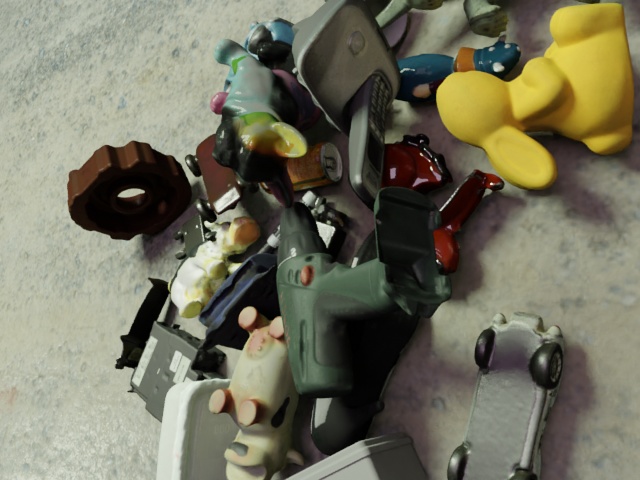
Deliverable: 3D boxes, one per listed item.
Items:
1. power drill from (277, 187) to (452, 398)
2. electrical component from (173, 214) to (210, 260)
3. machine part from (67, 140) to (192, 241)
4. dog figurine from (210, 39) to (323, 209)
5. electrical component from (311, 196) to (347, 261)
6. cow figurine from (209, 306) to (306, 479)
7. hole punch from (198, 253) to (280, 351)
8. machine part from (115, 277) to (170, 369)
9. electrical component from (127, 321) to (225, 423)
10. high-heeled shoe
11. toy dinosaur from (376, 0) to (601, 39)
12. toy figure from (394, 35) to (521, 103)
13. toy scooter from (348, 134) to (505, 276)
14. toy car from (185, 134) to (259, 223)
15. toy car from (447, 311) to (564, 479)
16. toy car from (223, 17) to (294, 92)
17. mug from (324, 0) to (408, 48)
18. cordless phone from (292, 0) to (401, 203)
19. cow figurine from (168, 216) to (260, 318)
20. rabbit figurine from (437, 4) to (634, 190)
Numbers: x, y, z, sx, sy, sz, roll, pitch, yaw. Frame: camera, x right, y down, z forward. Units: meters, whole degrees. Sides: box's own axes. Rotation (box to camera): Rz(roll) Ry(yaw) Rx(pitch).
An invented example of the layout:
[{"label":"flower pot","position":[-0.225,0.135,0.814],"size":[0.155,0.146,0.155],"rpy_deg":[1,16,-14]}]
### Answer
[{"label":"power drill","position":[0.022,0.026,0.524],"size":[0.207,0.086,0.232],"rpy_deg":[-30,54,44]},{"label":"electrical component","position":[-0.188,-0.008,0.822],"size":[0.094,0.021,0.063],"rpy_deg":[-27,62,26]},{"label":"machine part","position":[-0.291,-0.073,0.825],"size":[0.179,0.179,0.056],"rpy_deg":[-38,55,20]},{"label":"dog figurine","position":[-0.047,-0.138,0.643],"size":[0.219,0.191,0.108],"rpy_deg":[60,142,37]},{"label":"electrical component","position":[-0.003,-0.001,0.679],"size":[0.078,0.045,0.102],"rpy_deg":[30,93,35]},{"label":"cow figurine","position":[-0.060,0.188,0.620],"size":[0.086,0.127,0.195],"rpy_deg":[5,71,35]},{"label":"hole punch","position":[-0.085,0.073,0.676],"size":[0.142,0.115,0.092],"rpy_deg":[-46,48,14]},{"label":"machine part","position":[-0.259,0.125,0.798],"size":[0.039,0.084,0.139],"rpy_deg":[18,78,12]},{"label":"electrical component","position":[-0.195,0.190,0.746],"size":[0.134,0.058,0.115],"rpy_deg":[23,92,36]},{"label":"high-heeled shoe","position":[0.041,0.115,0.620],"size":[0.145,0.086,0.249],"rpy_deg":[-46,29,52]},{"label":"toy dinosaur","position":[0.205,-0.331,0.561],"size":[0.405,0.131,0.192],"rpy_deg":[-3,64,28]},{"label":"toy figure","position":[0.154,-0.196,0.625],"size":[0.155,0.057,0.064],"rpy_deg":[0,82,29]},{"label":"toy scooter","position":[0.120,-0.054,0.595],"size":[0.135,0.075,0.184],"rpy_deg":[-40,60,18]},{"label":"toy car","position":[-0.142,-0.094,0.774],"size":[0.089,0.053,0.202],"rpy_deg":[-34,40,3]},{"label":"toy car","position":[0.175,0.167,0.503],"size":[0.074,0.056,0.201],"rpy_deg":[9,80,42]},{"label":"toy car","position":[-0.075,-0.244,0.778],"size":[0.161,0.109,0.103],"rpy_deg":[-50,31,26]},{"label":"mug","position":[0.042,-0.298,0.707],"size":[0.107,0.109,0.080],"rpy_deg":[25,96,50]},{"label":"cordless phone","position":[0.027,-0.140,0.558],"size":[0.089,0.146,0.184],"rpy_deg":[-12,57,25]},{"label":"cow figurine","position":[-0.151,0.029,0.762],"size":[0.098,0.068,0.167],"rpy_deg":[39,98,42]},{"label":"rabbit figurine","position":[0.206,-0.130,0.534],"size":[0.173,0.122,0.162],"rpy_deg":[-4,96,13]}]
